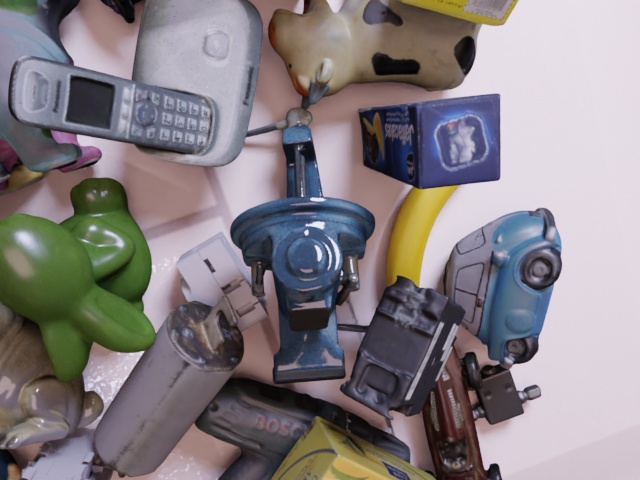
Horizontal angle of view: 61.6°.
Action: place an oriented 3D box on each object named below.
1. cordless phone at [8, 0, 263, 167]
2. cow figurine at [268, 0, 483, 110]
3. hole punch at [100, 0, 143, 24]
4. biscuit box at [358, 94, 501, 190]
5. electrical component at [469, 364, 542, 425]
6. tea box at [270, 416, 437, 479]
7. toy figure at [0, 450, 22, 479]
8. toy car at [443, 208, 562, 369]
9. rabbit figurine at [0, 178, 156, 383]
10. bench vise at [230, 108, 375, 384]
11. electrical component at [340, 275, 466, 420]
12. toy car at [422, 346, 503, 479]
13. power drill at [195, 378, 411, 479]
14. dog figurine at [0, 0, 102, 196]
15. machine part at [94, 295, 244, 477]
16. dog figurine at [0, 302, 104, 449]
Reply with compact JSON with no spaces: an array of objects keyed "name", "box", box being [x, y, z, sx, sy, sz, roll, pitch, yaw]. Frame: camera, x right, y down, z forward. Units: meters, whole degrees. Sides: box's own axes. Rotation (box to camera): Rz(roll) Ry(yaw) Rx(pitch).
[{"name":"cordless phone","box":[-0.143,-0.140,0.428,0.184,0.089,0.146,3,102,-44]},{"name":"cow figurine","box":[0.049,-0.179,0.494,0.195,0.085,0.127,4,98,-12]},{"name":"hole punch","box":[-0.157,-0.276,0.457,0.116,0.092,0.142,-25,106,28]},{"name":"biscuit box","box":[0.082,-0.085,0.450,0.063,0.203,0.059,-6,103,-5]},{"name":"electrical component","box":[0.196,0.169,0.599,0.094,0.021,0.063,-19,101,3]},{"name":"tea box","box":[0.042,0.252,0.509,0.169,0.068,0.098,33,92,-24]},{"name":"toy figure","box":[-0.317,0.267,0.536,0.064,0.058,0.154,-13,106,35]},{"name":"toy car","box":[0.178,0.041,0.544,0.103,0.109,0.161,13,111,13]},{"name":"rabbit figurine","box":[-0.211,0.033,0.438,0.121,0.170,0.159,-23,89,-1]},{"name":"bench vise","box":[-0.012,0.000,0.485,0.129,0.223,0.240,-8,68,8]},{"name":"electrical component","box":[0.083,0.100,0.496,0.058,0.134,0.115,26,86,25]},{"name":"toy car","box":[0.140,0.206,0.575,0.089,0.053,0.202,-10,103,16]},{"name":"power drill","box":[-0.043,0.256,0.556,0.232,0.086,0.207,30,99,-13]},{"name":"dog figurine","box":[-0.281,-0.149,0.446,0.192,0.108,0.219,-18,97,-1]},{"name":"machine part","box":[-0.142,0.139,0.497,0.079,0.079,0.243,31,116,-11]},{"name":"dog figurine","box":[-0.285,0.082,0.494,0.172,0.121,0.190,11,80,-42]}]
